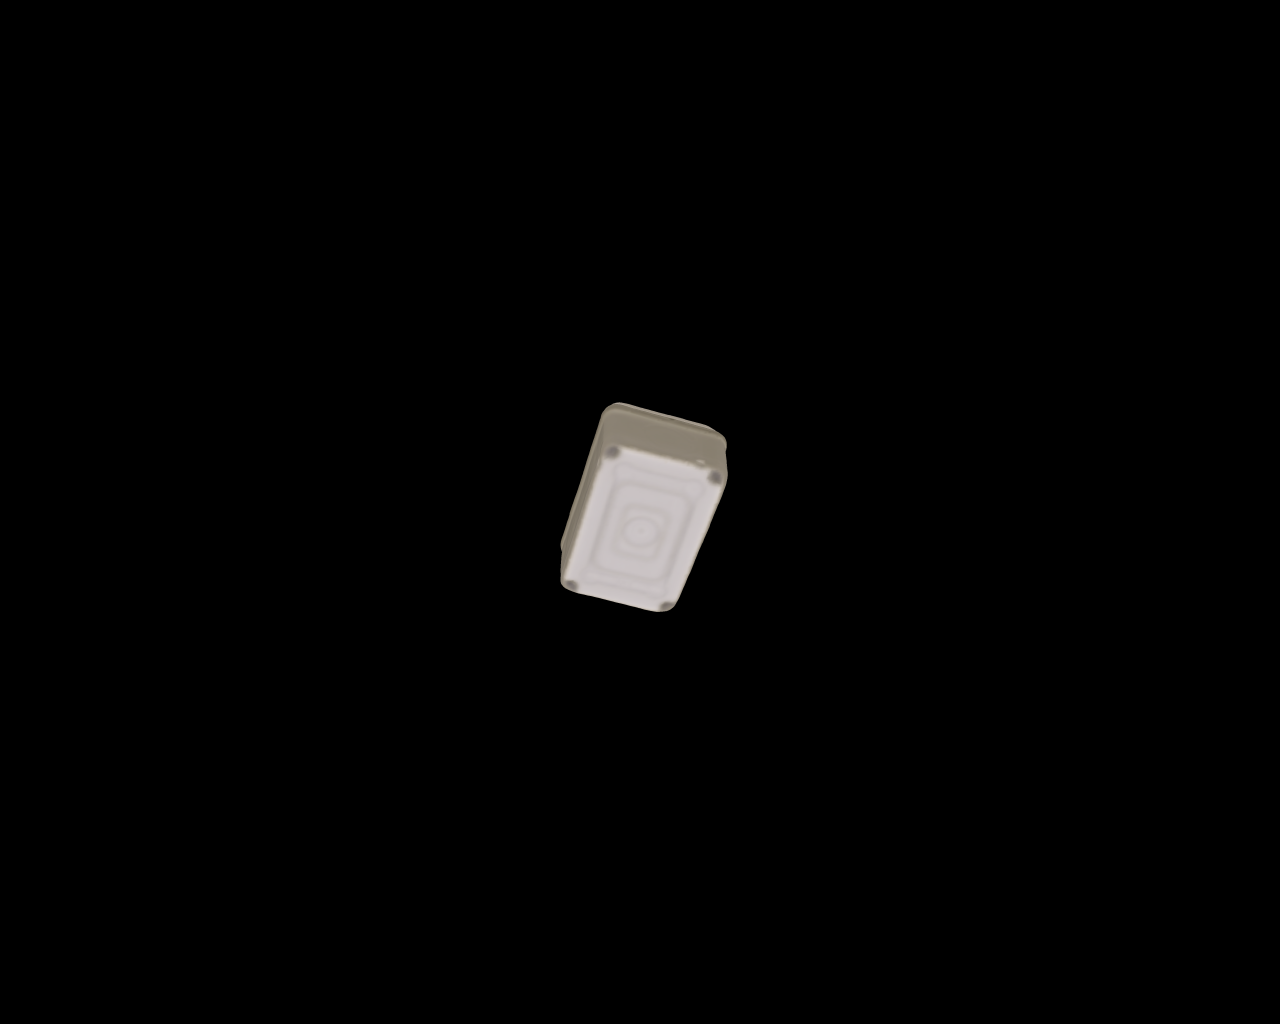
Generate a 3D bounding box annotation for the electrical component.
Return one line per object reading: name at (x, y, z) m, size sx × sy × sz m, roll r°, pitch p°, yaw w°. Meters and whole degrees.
electrical component at (0.001, -0.003, 0.650) m, size 0.078 × 0.113 × 0.057 m, roll 15°, pitch 32°, yaw -9°
